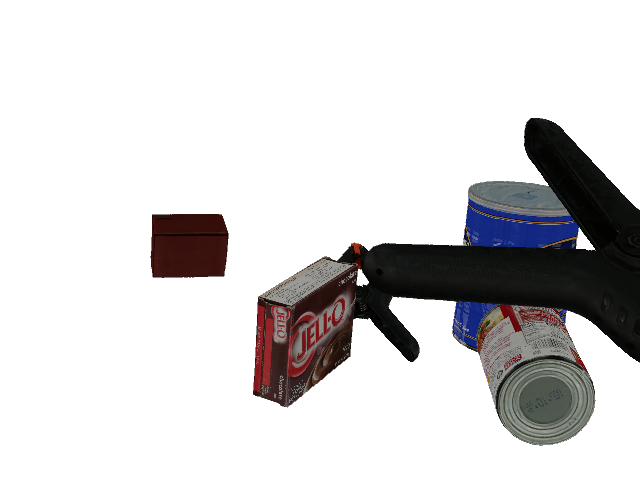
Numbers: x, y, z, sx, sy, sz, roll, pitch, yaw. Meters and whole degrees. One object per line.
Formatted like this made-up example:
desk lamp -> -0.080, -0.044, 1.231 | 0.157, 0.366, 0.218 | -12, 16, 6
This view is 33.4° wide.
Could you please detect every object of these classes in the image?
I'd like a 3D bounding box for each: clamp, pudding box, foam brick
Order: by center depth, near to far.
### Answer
clamp -> 0.136, 0.017, 0.501 | 0.164, 0.036, 0.210 | -32, 49, -33
pudding box -> -0.012, 0.073, 0.885 | 0.039, 0.090, 0.113 | 15, 24, 24
foam brick -> -0.139, 0.005, 1.129 | 0.078, 0.051, 0.053 | 0, 25, -11
clamp -> 0.053, 0.073, 1.172 | 0.120, 0.171, 0.039 | 7, -42, 5

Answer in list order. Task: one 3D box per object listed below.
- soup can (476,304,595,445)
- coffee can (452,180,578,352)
soup can -> 0.150, 0.090, 0.752 | 0.068, 0.068, 0.102 | 0, 20, 1
coffee can -> 0.179, 0.025, 0.976 | 0.103, 0.140, 0.103 | 4, 16, -1
